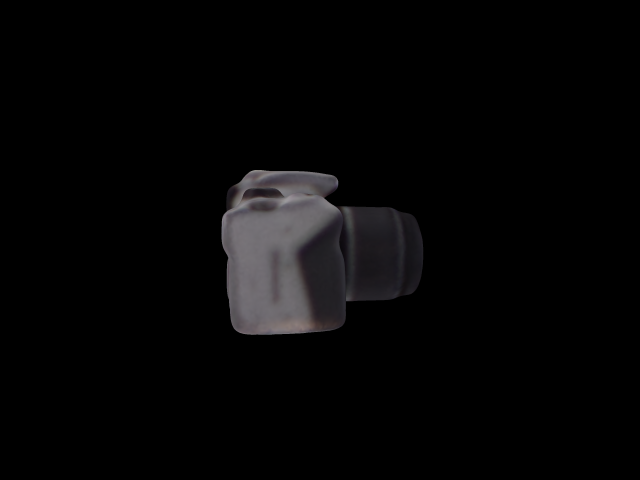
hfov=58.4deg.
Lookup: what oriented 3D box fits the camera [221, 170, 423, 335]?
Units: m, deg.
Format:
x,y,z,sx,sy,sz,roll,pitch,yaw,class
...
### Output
x,y,z,sx,sy,sz,roll,pitch,yaw,class
0.004,0.001,0.400,0.137,0.101,0.143,0,4,-6,camera
